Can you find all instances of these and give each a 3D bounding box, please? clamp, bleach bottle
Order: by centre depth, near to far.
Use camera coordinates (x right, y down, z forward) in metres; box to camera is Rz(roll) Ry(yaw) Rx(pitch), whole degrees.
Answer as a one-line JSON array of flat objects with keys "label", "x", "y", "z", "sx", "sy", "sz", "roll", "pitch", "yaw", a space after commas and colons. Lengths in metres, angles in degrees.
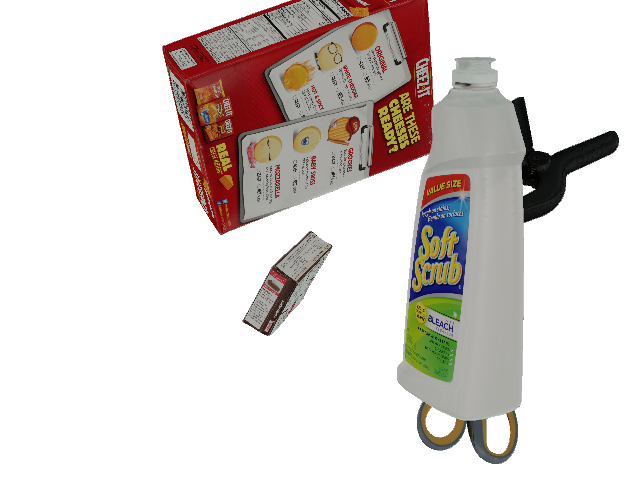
[{"label": "bleach bottle", "x": 0.103, "y": -0.005, "z": 0.766, "sx": 0.068, "sy": 0.251, "sz": 0.103, "roll": -8, "pitch": 17, "yaw": -27}, {"label": "clamp", "x": 0.212, "y": -0.081, "z": 1.088, "sx": 0.120, "sy": 0.039, "sz": 0.171, "roll": 29, "pitch": 55, "yaw": 30}]

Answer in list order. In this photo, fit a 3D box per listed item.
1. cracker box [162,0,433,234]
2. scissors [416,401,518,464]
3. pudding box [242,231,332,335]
[{"label": "cracker box", "x": -0.014, "y": -0.118, "z": 0.904, "sx": 0.213, "sy": 0.164, "sz": 0.072, "roll": -23, "pitch": 45, "yaw": -14}, {"label": "scissors", "x": 0.120, "y": 0.110, "z": 0.964, "sx": 0.096, "sy": 0.202, "sz": 0.016, "roll": -8, "pitch": -35, "yaw": -8}, {"label": "pudding box", "x": -0.037, "y": 0.050, "z": 1.249, "sx": 0.039, "sy": 0.090, "sz": 0.113, "roll": 32, "pitch": 30, "yaw": 6}]
